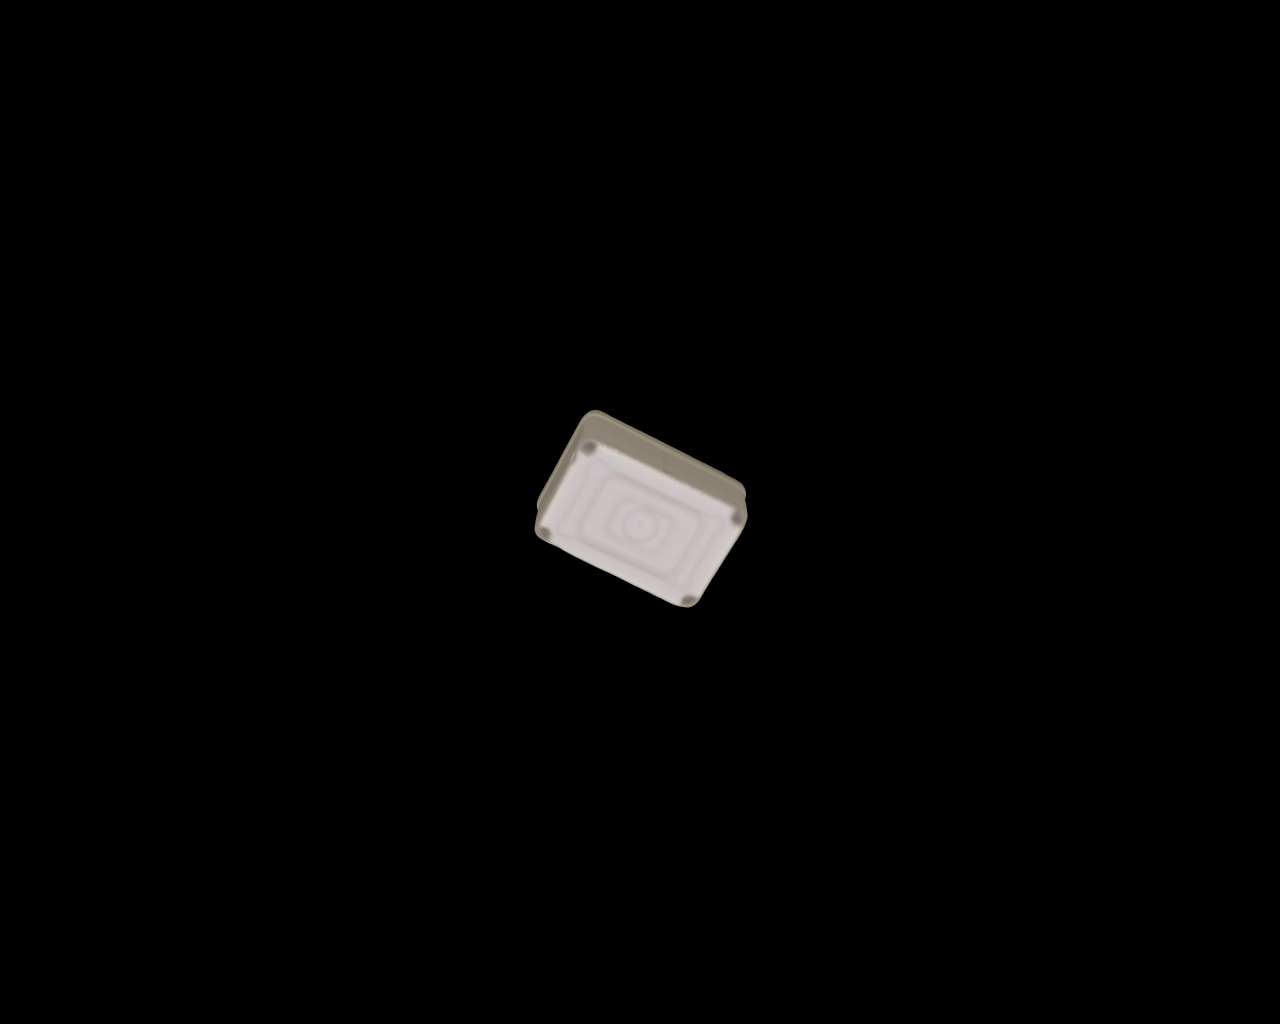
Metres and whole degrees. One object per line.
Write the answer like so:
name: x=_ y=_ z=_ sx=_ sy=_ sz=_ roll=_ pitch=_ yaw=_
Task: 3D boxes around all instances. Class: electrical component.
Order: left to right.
electrical component: x=0.001 y=-0.003 z=0.650 sx=0.113 sy=0.078 sz=0.057 roll=26 pitch=21 yaw=-11
